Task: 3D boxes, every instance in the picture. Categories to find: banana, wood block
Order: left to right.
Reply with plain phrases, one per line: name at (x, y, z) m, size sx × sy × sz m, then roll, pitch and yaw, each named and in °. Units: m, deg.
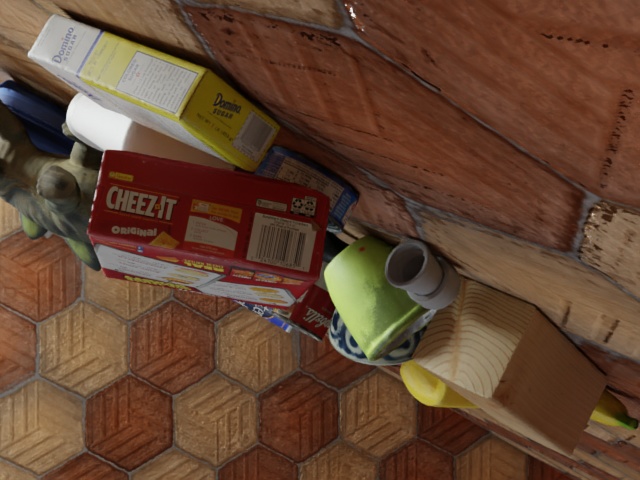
wood block at (0.183, 0.122, 1.002) m, size 0.090 × 0.091 × 0.205 m, roll 24°, pitch 171°, yaw 39°
banana at (0.248, 0.146, 1.138) m, size 0.198 × 0.037 × 0.069 m, roll 27°, pitch 166°, yaw 18°

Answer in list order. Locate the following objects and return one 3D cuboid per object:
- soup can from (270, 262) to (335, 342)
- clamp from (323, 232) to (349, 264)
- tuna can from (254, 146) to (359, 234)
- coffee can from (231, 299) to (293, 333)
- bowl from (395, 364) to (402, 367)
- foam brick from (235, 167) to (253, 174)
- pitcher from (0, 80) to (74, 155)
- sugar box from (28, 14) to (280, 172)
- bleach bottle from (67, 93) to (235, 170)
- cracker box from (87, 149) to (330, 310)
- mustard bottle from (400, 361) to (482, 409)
soup can at (-0.003, 0.057, 1.227) m, size 0.068 × 0.102 × 0.068 m, roll 29°, pitch 173°, yaw 4°
clamp at (-0.007, 0.001, 1.078) m, size 0.165 × 0.036 × 0.209 m, roll 8°, pitch 154°, yaw 35°
tuna can at (-0.012, -0.040, 0.857) m, size 0.086 × 0.033 × 0.086 m, roll 29°, pitch 173°, yaw 4°
coffee can at (-0.077, 0.050, 1.468) m, size 0.140 × 0.103 × 0.103 m, roll 30°, pitch 173°, yaw 0°
bowl at (0.106, 0.121, 1.284) m, size 0.162 × 0.055 × 0.162 m, roll 18°, pitch -178°, yaw -1°
foam brick at (-0.099, -0.060, 0.997) m, size 0.078 × 0.051 × 0.053 m, roll 23°, pitch 172°, yaw 45°
pitcher at (-0.311, -0.095, 1.328) m, size 0.243 × 0.145 × 0.149 m, roll 26°, pitch -163°, yaw -1°
sugar box at (-0.121, -0.108, 0.770) m, size 0.176 × 0.048 × 0.093 m, roll 28°, pitch 176°, yaw 36°
bleach bottle at (-0.166, -0.096, 0.970) m, size 0.102 × 0.068 × 0.251 m, roll 25°, pitch 179°, yaw -28°
cracker box at (-0.088, -0.002, 0.834) m, size 0.164 × 0.072 × 0.214 m, roll 11°, pitch 170°, yaw -6°
mustard bottle at (0.192, 0.157, 1.198) m, size 0.191 × 0.058 × 0.096 m, roll 8°, pitch -167°, yaw -27°
